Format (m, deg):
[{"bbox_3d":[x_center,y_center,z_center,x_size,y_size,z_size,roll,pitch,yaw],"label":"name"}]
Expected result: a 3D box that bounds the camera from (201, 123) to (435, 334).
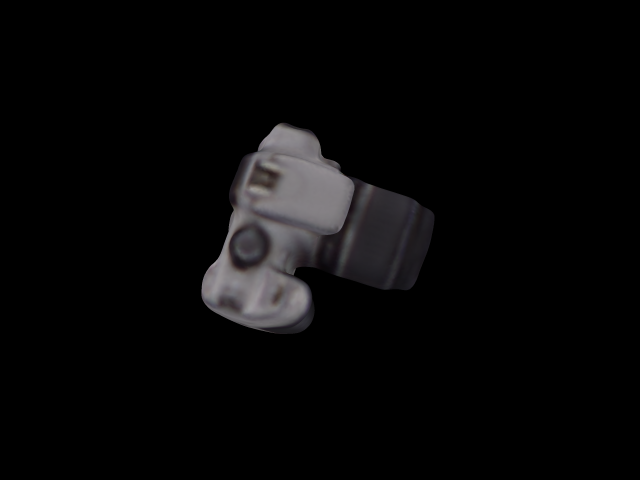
[{"bbox_3d":[0.004,0.001,0.400,0.136,0.101,0.143,18,79,4],"label":"camera"}]
